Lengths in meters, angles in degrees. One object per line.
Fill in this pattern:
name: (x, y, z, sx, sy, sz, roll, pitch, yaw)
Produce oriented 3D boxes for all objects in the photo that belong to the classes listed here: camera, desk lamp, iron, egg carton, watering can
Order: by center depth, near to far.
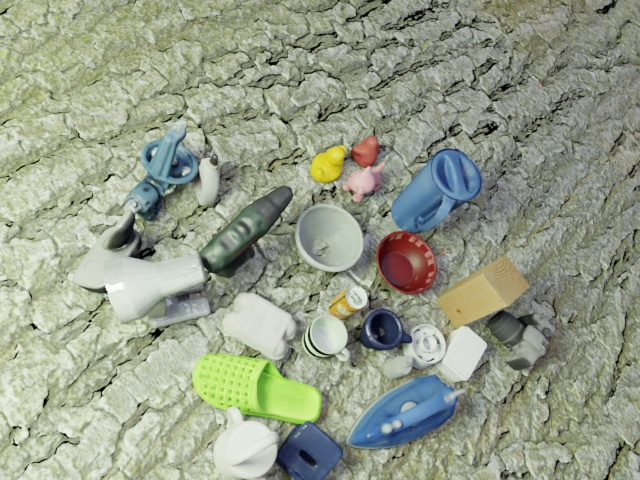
watering can: (-0.124, 0.390, 1.048, 0.173, 0.193, 0.101, 45, 61, 2)
desk lamp: (-0.304, 0.092, 1.091, 0.204, 0.213, 0.118, -12, 73, -25)
iron: (0.185, 0.370, 1.205, 0.259, 0.141, 0.118, -19, 76, -26)
egg carton: (-0.125, 0.180, 1.206, 0.150, 0.069, 0.107, 31, 61, -7)
camera: (0.493, 0.225, 1.407, 0.137, 0.100, 0.143, 43, 61, 0)

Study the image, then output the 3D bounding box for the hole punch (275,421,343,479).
hole punch: (-0.022, 0.427, 1.131, 0.108, 0.091, 0.101, 42, 61, 0)

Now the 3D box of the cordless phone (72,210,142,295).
cordless phone: (-0.405, 0.020, 1.099, 0.094, 0.184, 0.148, 27, 62, -8)

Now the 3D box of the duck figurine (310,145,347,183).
duck figurine: (0.027, -0.194, 1.410, 0.077, 0.086, 0.105, 45, 61, 1)

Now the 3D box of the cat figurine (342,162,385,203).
cat figurine: (0.114, -0.149, 1.406, 0.128, 0.117, 0.067, -39, 85, -29)

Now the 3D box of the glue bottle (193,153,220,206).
glue bottle: (-0.240, -0.141, 1.236, 0.037, 0.173, 0.078, -16, 75, -25)

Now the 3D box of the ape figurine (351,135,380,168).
ape figurine: (0.122, -0.233, 1.459, 0.078, 0.092, 0.076, 2, 68, -20)

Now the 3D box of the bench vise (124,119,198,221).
bench vise: (-0.317, -0.140, 1.178, 0.122, 0.219, 0.207, 17, 64, -13)

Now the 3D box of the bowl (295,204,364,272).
bowl: (0.012, 0.005, 1.328, 0.168, 0.074, 0.167, 8, 66, -18)

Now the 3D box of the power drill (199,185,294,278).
power drill: (-0.161, -0.005, 1.189, 0.075, 0.208, 0.230, 44, 61, 1)

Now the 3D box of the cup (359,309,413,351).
cup: (0.139, 0.212, 1.279, 0.118, 0.094, 0.092, 21, 63, -12)
